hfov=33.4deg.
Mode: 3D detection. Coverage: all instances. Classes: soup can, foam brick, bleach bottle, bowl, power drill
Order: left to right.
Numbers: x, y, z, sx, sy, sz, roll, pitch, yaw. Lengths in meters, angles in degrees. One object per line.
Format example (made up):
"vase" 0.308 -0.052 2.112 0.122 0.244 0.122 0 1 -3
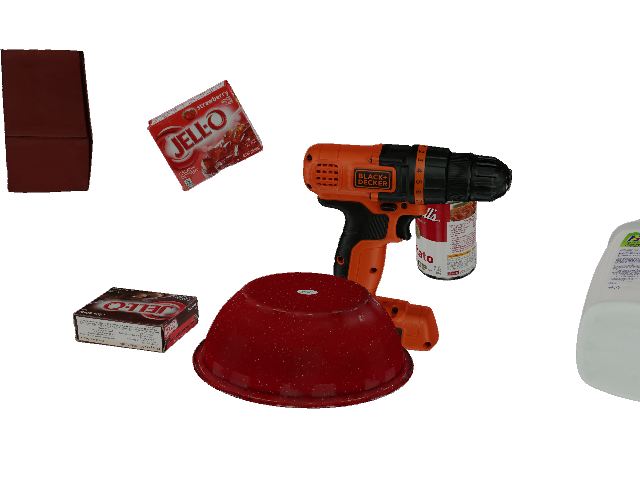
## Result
"foam brick" -0.173 -0.075 0.672 0.051 0.078 0.053 -2 -37 -17
"bowl" -0.011 0.063 0.770 0.162 0.055 0.162 2 16 -1
"power drill" 0.075 0.004 0.967 0.184 0.188 0.057 5 19 12
"soup can" 0.137 -0.016 1.161 0.068 0.102 0.068 -3 33 2
"bleach bottle" 0.244 0.032 0.746 0.103 0.068 0.250 9 20 19

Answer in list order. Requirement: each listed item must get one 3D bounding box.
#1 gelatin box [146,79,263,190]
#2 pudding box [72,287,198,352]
"gelatin box" -0.111 -0.100 1.025 0.089 0.073 0.030 -27 20 4
"pudding box" -0.206 0.088 1.196 0.114 0.039 0.090 3 17 18
